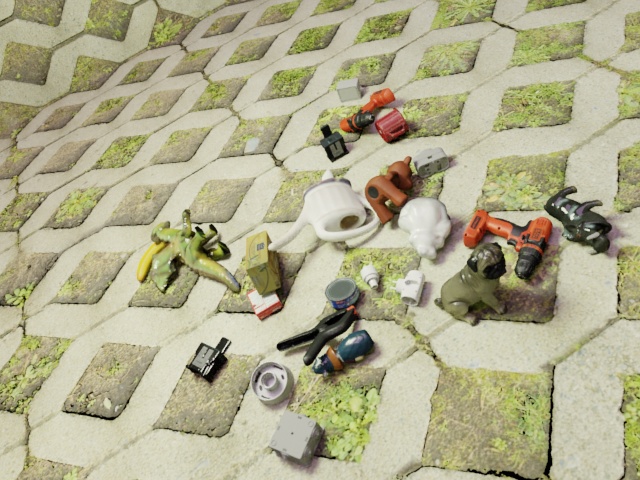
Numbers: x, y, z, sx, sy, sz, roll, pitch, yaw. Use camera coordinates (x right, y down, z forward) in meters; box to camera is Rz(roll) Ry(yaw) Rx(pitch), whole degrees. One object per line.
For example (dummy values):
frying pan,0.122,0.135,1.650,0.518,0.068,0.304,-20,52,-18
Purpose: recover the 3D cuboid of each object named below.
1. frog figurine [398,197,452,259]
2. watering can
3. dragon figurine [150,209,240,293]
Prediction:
frog figurine,0.269,-0.033,1.341,0.138,0.119,0.163,16,44,12
watering can,0.004,-0.074,1.480,0.348,0.101,0.229,-12,45,-11
dragon figurine,-0.414,0.066,1.583,0.241,0.120,0.418,-41,55,10
